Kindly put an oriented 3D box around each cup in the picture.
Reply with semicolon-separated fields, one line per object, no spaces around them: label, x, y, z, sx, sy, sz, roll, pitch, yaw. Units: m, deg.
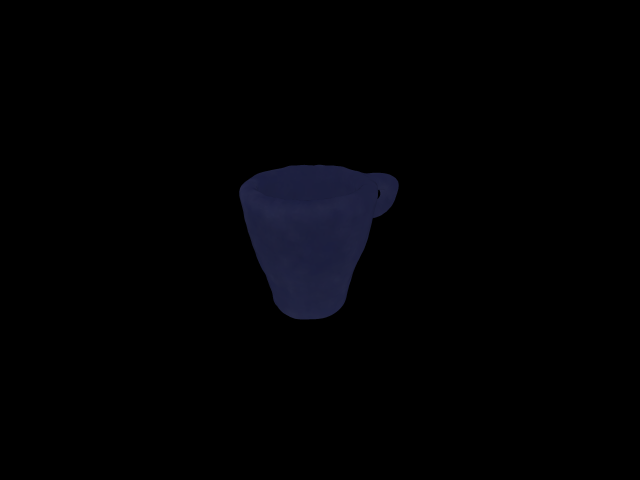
cup;0.004;0.001;0.400;0.118;0.095;0.091;-14;27;-29
